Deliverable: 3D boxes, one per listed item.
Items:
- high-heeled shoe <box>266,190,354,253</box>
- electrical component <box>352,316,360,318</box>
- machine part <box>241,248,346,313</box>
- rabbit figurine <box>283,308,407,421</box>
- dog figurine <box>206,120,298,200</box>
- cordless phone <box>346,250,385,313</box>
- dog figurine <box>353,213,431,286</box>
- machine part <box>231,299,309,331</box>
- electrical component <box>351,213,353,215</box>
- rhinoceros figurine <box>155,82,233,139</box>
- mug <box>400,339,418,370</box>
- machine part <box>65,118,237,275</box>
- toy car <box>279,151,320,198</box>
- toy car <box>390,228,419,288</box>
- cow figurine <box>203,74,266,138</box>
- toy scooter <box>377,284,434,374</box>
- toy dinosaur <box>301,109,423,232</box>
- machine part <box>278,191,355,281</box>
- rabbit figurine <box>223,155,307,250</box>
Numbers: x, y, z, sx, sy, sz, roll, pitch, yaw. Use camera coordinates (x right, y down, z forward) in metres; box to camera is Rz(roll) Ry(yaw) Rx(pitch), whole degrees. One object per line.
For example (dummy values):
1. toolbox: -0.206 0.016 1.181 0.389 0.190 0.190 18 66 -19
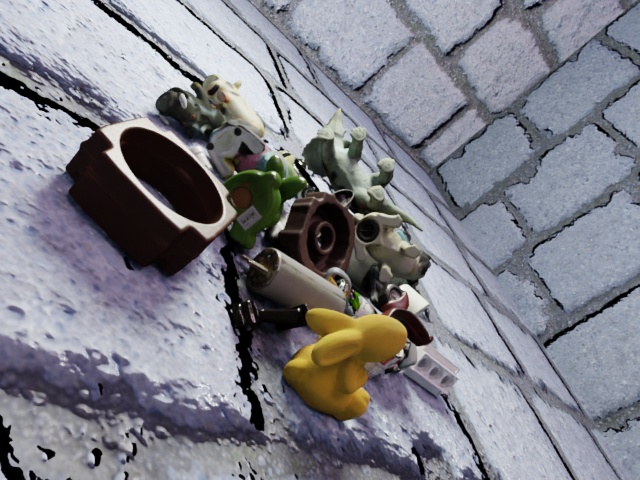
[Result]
1. high-heeled shoe: -0.011 -0.045 1.080 0.086 0.145 0.248 51 17 5
2. electrical component: 0.047 0.159 0.952 0.094 0.063 0.021 -85 150 -83
3. machine part: -0.036 0.081 0.894 0.243 0.079 0.079 33 25 -38
4. rabbit figurine: 0.038 0.157 0.775 0.162 0.173 0.122 41 24 -35
5. dog figurine: -0.122 -0.161 1.117 0.191 0.108 0.219 50 15 -1
6. cordless phone: 0.088 0.076 1.134 0.146 0.089 0.184 45 15 -14
7. dog figurine: 0.152 0.017 1.161 0.172 0.121 0.190 62 14 15
8. machine part: -0.064 0.113 0.795 0.139 0.084 0.039 13 72 -42
9. electrical component: 0.073 -0.014 1.340 0.134 0.058 0.115 44 18 -18
10. rhinoceros figurine: -0.245 -0.244 1.061 0.190 0.073 0.112 21 45 -57
11. mug: 0.158 0.209 1.091 0.109 0.081 0.107 21 46 -54
12. machine part: -0.225 -0.063 0.737 0.201 0.087 0.201 45 19 -8
13. toy car: -0.043 -0.142 1.326 0.202 0.056 0.073 56 20 23
14. toy car: 0.181 0.054 1.323 0.103 0.109 0.161 -23 103 -65
15. cow figurine: -0.200 -0.307 1.247 0.195 0.085 0.127 50 25 7
16. toy scooter: 0.142 0.181 1.002 0.135 0.075 0.184 39 56 -5
17. toy dinosaur: 0.083 -0.134 1.237 0.405 0.131 0.192 60 -17 21
18. machine part: -0.002 -0.003 1.025 0.179 0.056 0.179 -4 95 -51
19. rabbit figurine: -0.109 -0.075 0.954 0.121 0.159 0.170 42 3 6
